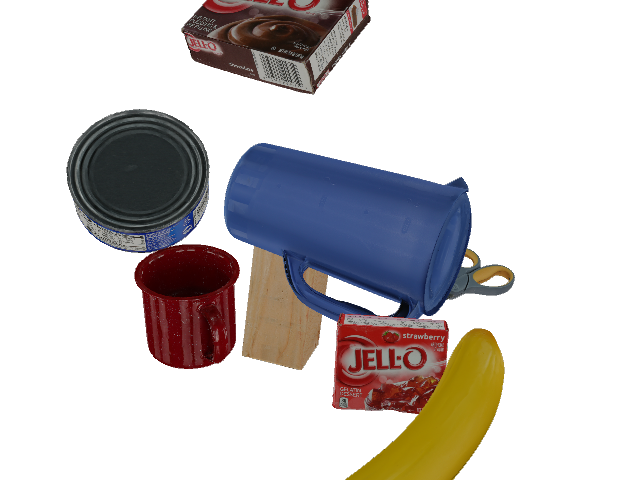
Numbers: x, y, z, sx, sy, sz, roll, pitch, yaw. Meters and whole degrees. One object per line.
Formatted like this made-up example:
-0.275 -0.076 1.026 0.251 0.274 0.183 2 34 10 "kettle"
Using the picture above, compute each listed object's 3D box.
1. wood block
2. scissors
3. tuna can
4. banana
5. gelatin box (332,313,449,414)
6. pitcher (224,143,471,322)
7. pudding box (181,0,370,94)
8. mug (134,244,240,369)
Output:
-0.043 0.057 1.451 0.090 0.206 0.090 12 22 11 "wood block"
0.150 0.048 1.282 0.201 0.016 0.096 -9 39 -37 "scissors"
-0.111 -0.036 0.660 0.086 0.086 0.034 0 -26 -5 "tuna can"
0.051 0.110 0.586 0.197 0.037 0.070 -36 37 -31 "banana"
0.056 0.100 0.857 0.089 0.073 0.030 4 14 3 "gelatin box"
0.023 -0.011 1.096 0.243 0.145 0.149 18 24 20 "pitcher"
-0.032 -0.162 0.798 0.114 0.090 0.039 21 -30 24 "pudding box"
-0.111 0.066 0.953 0.093 0.081 0.117 -17 35 -27 "mug"
